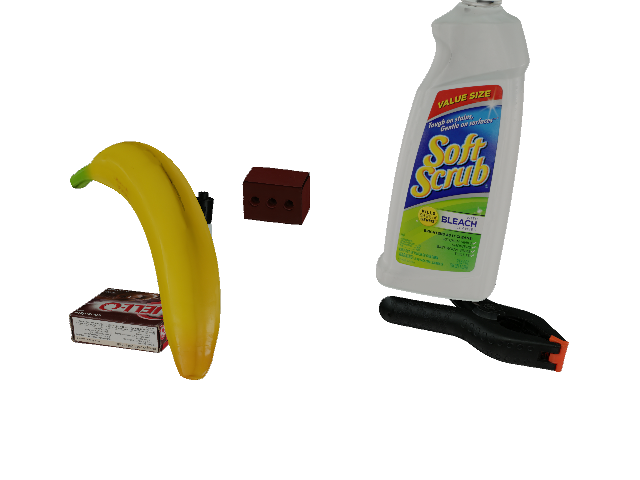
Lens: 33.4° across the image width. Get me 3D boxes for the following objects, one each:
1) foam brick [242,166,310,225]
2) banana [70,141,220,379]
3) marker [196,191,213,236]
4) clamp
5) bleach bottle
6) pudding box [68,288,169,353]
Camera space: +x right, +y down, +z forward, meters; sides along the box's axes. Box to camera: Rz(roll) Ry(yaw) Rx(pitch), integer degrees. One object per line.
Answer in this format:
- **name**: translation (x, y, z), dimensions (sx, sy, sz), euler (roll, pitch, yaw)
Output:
- **foam brick**: translation (-0.055, -0.057, 1.343), dimensions (0.078, 0.053, 0.051), euler (6, 28, 11)
- **banana**: translation (-0.098, -0.005, 0.652), dimensions (0.037, 0.070, 0.198), euler (5, 35, -38)
- **marker**: translation (-0.109, 0.015, 0.986), dimensions (0.020, 0.121, 0.020), euler (2, 13, -1)
- **clamp**: translation (0.153, 0.072, 0.994), dimensions (0.172, 0.039, 0.120), euler (21, 32, 23)
- **bleach bottle**: translation (0.105, -0.081, 0.840), dimensions (0.103, 0.251, 0.068), euler (10, 23, 14)
- **pudding box**: translation (-0.212, 0.089, 1.206), dimensions (0.114, 0.039, 0.090), euler (3, 17, 18)
